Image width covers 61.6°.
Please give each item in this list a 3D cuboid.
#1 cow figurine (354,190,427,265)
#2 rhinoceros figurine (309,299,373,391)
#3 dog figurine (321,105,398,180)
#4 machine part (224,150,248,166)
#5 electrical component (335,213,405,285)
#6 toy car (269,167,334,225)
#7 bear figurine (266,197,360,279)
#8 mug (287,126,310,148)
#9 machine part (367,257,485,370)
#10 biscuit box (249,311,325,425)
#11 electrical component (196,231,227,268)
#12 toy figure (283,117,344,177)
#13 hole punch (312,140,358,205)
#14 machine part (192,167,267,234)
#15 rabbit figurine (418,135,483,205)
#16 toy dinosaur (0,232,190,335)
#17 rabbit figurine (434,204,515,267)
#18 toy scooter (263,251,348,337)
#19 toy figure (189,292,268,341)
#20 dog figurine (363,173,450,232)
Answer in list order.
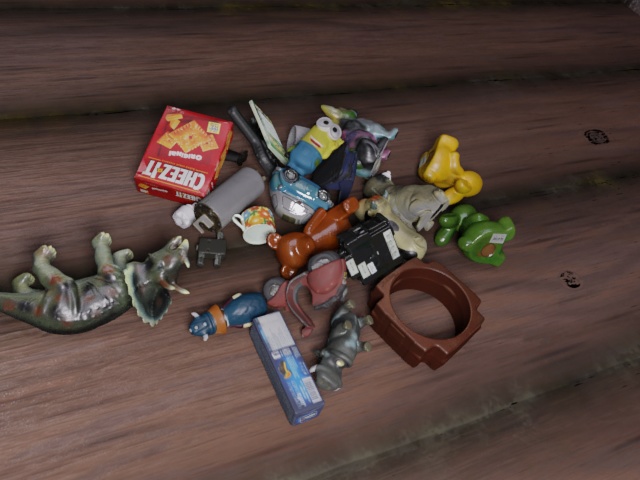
[{"bbox_3d":[0.156,-0.023,1.209,0.195,0.127,0.085,41,50,17],"label":"cow figurine"},{"bbox_3d":[0.036,0.196,1.010,0.073,0.112,0.190,45,33,-16],"label":"rhinoceros figurine"},{"bbox_3d":[0.079,-0.269,1.413,0.219,0.108,0.191,28,52,15],"label":"dog figurine"},{"bbox_3d":[-0.249,-0.219,1.331,0.139,0.039,0.084,15,41,1],"label":"machine part"},{"bbox_3d":[0.095,0.024,1.116,0.134,0.114,0.058,-28,27,-9],"label":"electrical component"},{"bbox_3d":[-0.056,-0.088,1.238,0.162,0.109,0.103,31,73,-2],"label":"toy car"},{"bbox_3d":[-0.005,-0.002,1.151,0.196,0.132,0.120,-24,95,-38],"label":"bear figurine"},{"bbox_3d":[-0.026,-0.250,1.392,0.107,0.080,0.110,12,38,-18],"label":"mug"},{"bbox_3d":[0.215,0.149,1.107,0.201,0.087,0.201,-32,64,-32],"label":"machine part"},{"bbox_3d":[-0.063,0.232,0.982,0.059,0.062,0.203,-14,56,-25],"label":"biscuit box"},{"bbox_3d":[-0.232,0.018,1.145,0.063,0.021,0.094,6,50,-9],"label":"electrical component"},{"bbox_3d":[-0.021,-0.220,1.294,0.082,0.089,0.180,43,77,-27],"label":"toy figure"},{"bbox_3d":[0.050,-0.153,1.294,0.092,0.116,0.142,38,44,-22],"label":"hole punch"},{"bbox_3d":[-0.201,-0.092,1.202,0.079,0.079,0.243,31,47,12],"label":"machine part"},{"bbox_3d":[0.351,-0.168,1.391,0.173,0.122,0.162,29,40,-15],"label":"rabbit figurine"},{"bbox_3d":[-0.429,0.102,0.971,0.405,0.131,0.192,-21,58,-21],"label":"toy dinosaur"},{"bbox_3d":[0.354,-0.020,1.288,0.159,0.121,0.170,-6,34,-11],"label":"rabbit figurine"},{"bbox_3d":[-0.016,0.111,1.063,0.184,0.075,0.135,-28,74,12],"label":"toy scooter"},{"bbox_3d":[-0.176,0.147,1.029,0.154,0.057,0.064,-20,53,-22],"label":"toy figure"},{"bbox_3d":[0.195,-0.108,1.267,0.191,0.172,0.121,45,44,14],"label":"dog figurine"}]
